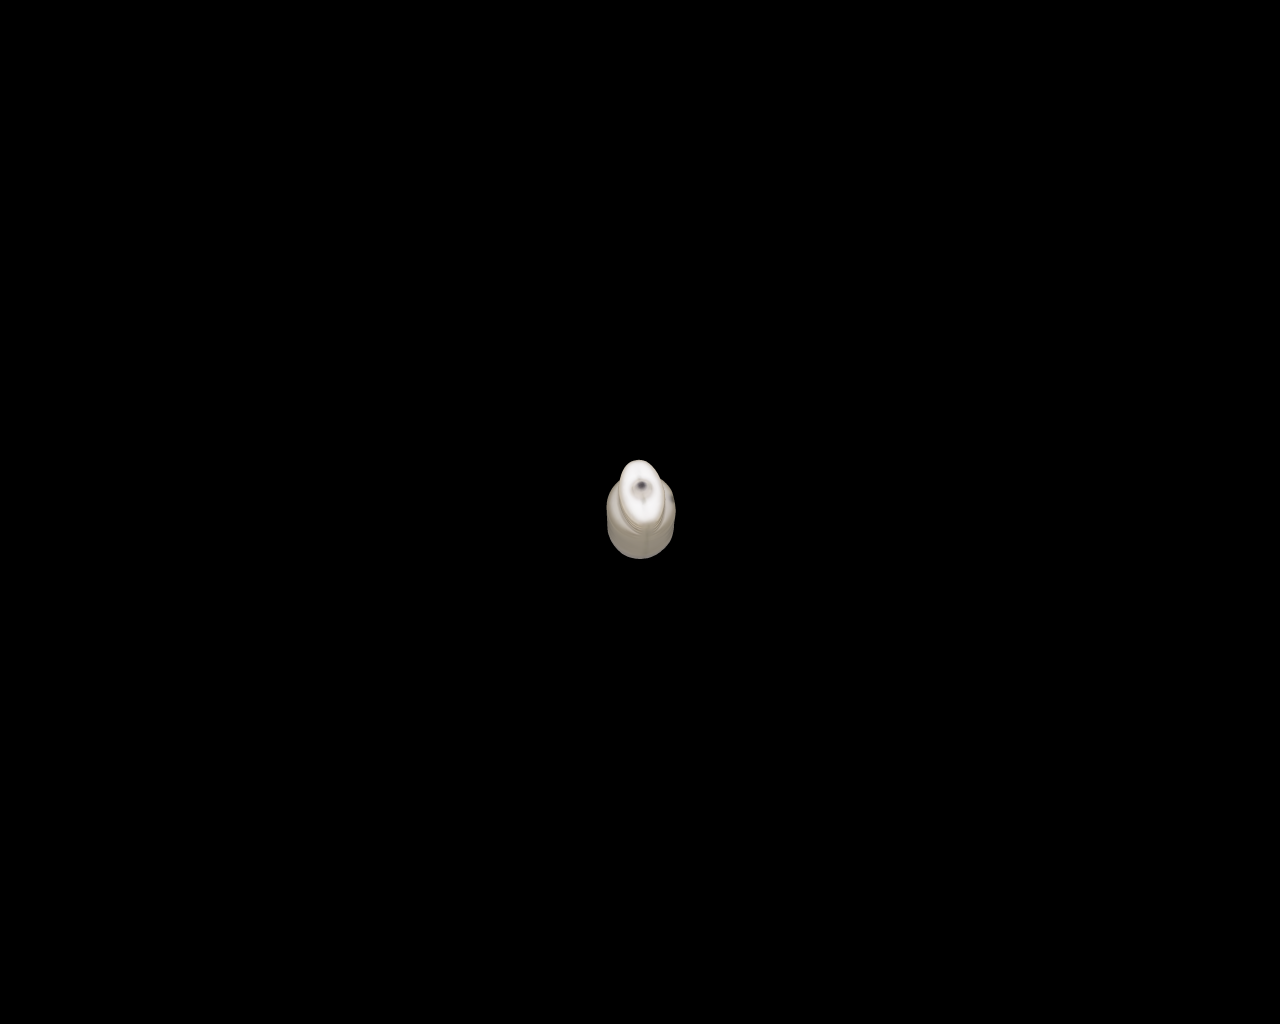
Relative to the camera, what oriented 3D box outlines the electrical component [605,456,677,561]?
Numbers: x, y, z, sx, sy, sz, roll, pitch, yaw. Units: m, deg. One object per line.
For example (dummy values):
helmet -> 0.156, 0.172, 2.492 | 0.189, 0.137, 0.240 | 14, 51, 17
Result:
electrical component -> 0.001, -0.003, 0.650 | 0.043, 0.043, 0.080 | 0, -20, 0
